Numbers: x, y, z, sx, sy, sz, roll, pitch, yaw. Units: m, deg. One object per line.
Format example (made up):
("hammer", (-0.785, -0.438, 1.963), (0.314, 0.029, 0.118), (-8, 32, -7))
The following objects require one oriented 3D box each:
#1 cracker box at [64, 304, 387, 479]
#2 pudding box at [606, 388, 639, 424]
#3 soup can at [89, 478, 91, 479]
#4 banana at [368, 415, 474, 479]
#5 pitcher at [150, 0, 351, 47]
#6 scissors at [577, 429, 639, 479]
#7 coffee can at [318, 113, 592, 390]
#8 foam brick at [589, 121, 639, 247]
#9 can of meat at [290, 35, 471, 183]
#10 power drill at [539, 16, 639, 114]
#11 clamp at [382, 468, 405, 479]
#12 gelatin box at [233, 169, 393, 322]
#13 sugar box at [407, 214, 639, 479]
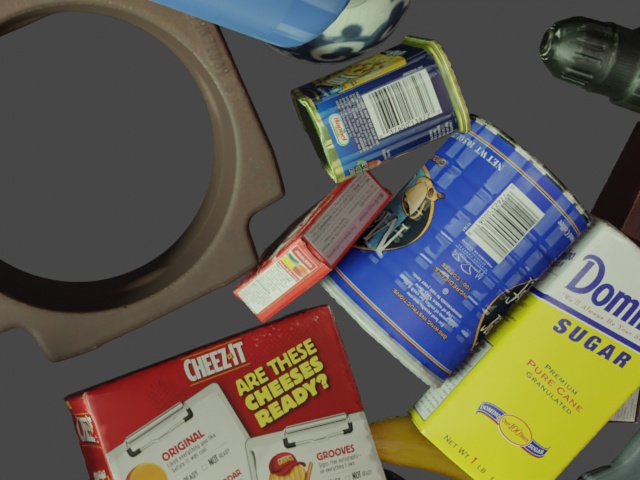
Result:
("cracker box", (-0.042, 0.167, 0.647), (0.164, 0.072, 0.214), (-18, 89, -27))
("pudding box", (0.165, 0.077, 0.727), (0.113, 0.039, 0.090), (5, 101, -9))
("soup can", (-0.155, 0.203, 0.684), (0.102, 0.068, 0.068), (-39, 105, 0))
("banana", (0.111, 0.168, 0.728), (0.197, 0.037, 0.069), (41, 56, -13))
("pitcher", (-0.089, -0.191, 0.498), (0.242, 0.145, 0.149), (17, 137, -31))
("scissors", (0.199, 0.183, 0.742), (0.201, 0.016, 0.096), (-27, 114, -19))
("coffee can", (0.083, 0.007, 0.664), (0.102, 0.103, 0.140), (42, 92, -15))
("foam brick", (0.224, -0.033, 0.707), (0.053, 0.051, 0.078), (25, 96, -13))
("can of meat", (0.033, -0.079, 0.639), (0.084, 0.102, 0.057), (-23, 105, -2))
("power drill", (0.236, -0.163, 0.660), (0.184, 0.057, 0.187), (14, 88, -14))
("clamp", (-0.002, 0.209, 0.724), (0.209, 0.036, 0.164), (13, 91, -14))
("gelatin box", (-0.004, 0.001, 0.642), (0.030, 0.089, 0.073), (46, 134, -6))
("sugar box", (0.150, 0.079, 0.680), (0.093, 0.048, 0.176), (41, 94, -12))
